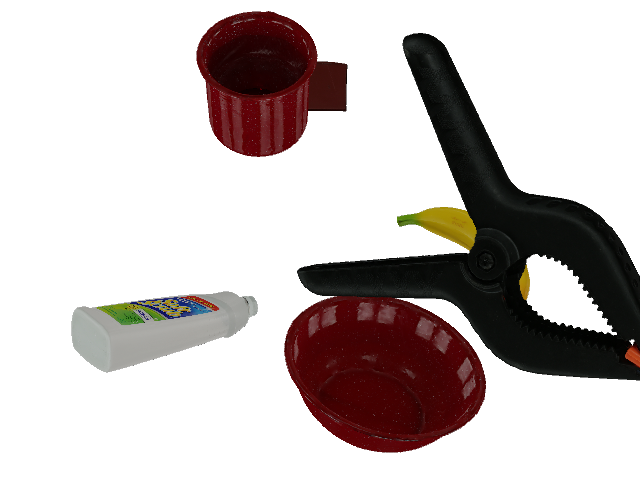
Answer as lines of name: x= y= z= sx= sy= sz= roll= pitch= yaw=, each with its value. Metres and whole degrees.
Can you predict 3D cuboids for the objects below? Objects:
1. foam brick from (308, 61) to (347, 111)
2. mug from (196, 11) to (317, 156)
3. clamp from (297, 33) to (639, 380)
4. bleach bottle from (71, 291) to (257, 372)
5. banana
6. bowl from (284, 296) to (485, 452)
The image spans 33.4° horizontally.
foam brick: x=-0.016 y=-0.165 z=1.142 sx=0.078 sy=0.051 sz=0.053 roll=-2 pitch=12 yaw=-19
mug: x=-0.049 y=-0.131 z=0.860 sx=0.093 sy=0.117 sz=0.081 roll=6 pitch=-34 yaw=2
clamp: x=0.093 y=-0.003 z=0.561 sx=0.210 sy=0.165 sz=0.036 roll=29 pitch=25 yaw=25
bleach bottle: x=-0.196 y=0.108 z=1.423 sx=0.250 sy=0.068 sz=0.103 roll=-12 pitch=26 yaw=-39
banana: x=0.161 y=0.010 z=1.090 sx=0.069 sy=0.037 sz=0.198 roll=-35 pitch=39 yaw=-14
bowl: x=0.046 y=0.115 z=0.846 sx=0.162 sy=0.055 sz=0.162 roll=9 pitch=36 yaw=-7
